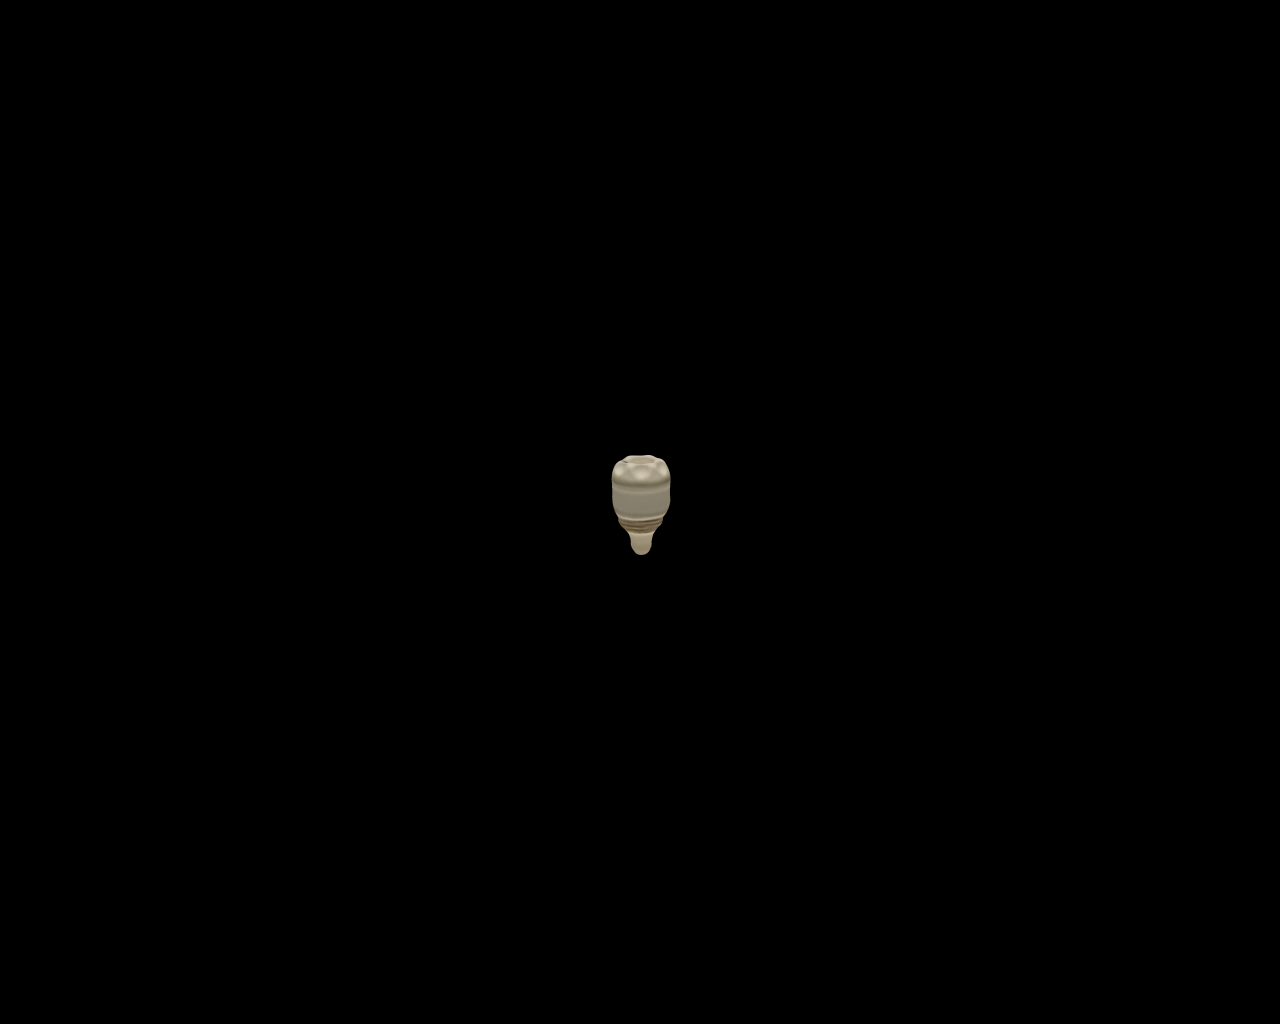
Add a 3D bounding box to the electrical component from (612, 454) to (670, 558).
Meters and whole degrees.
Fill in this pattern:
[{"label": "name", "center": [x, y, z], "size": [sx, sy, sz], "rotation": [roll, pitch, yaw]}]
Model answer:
[{"label": "electrical component", "center": [0.001, -0.003, 0.650], "size": [0.035, 0.061, 0.035], "rotation": [0, 18, 0]}]
